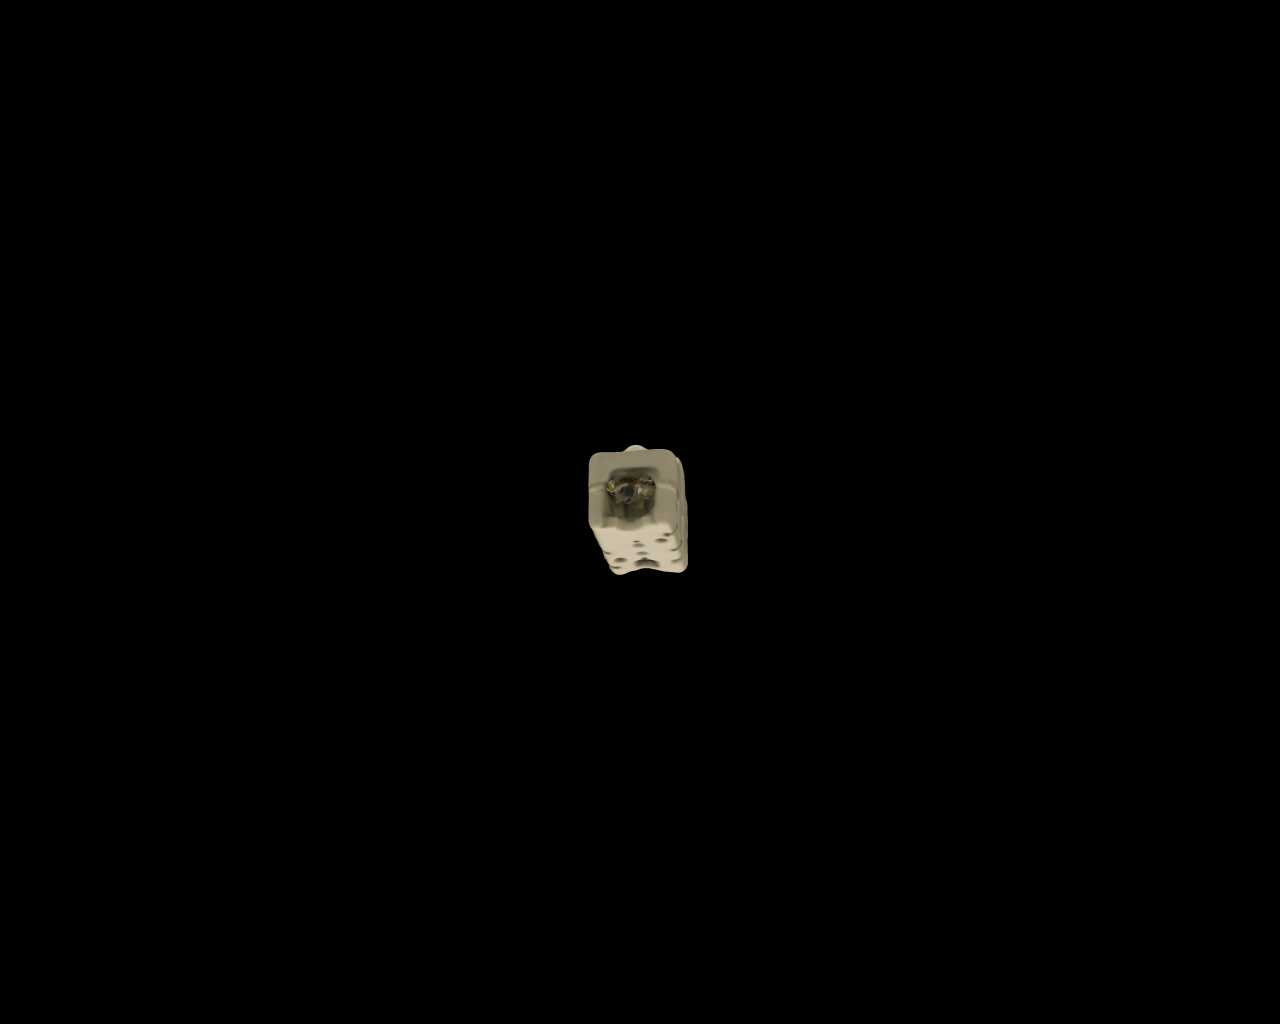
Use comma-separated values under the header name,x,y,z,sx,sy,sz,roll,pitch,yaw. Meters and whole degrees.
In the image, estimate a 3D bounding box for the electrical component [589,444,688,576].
name,x,y,z,sx,sy,sz,roll,pitch,yaw
electrical component,0.001,-0.003,0.650,0.050,0.056,0.089,-3,-22,7
